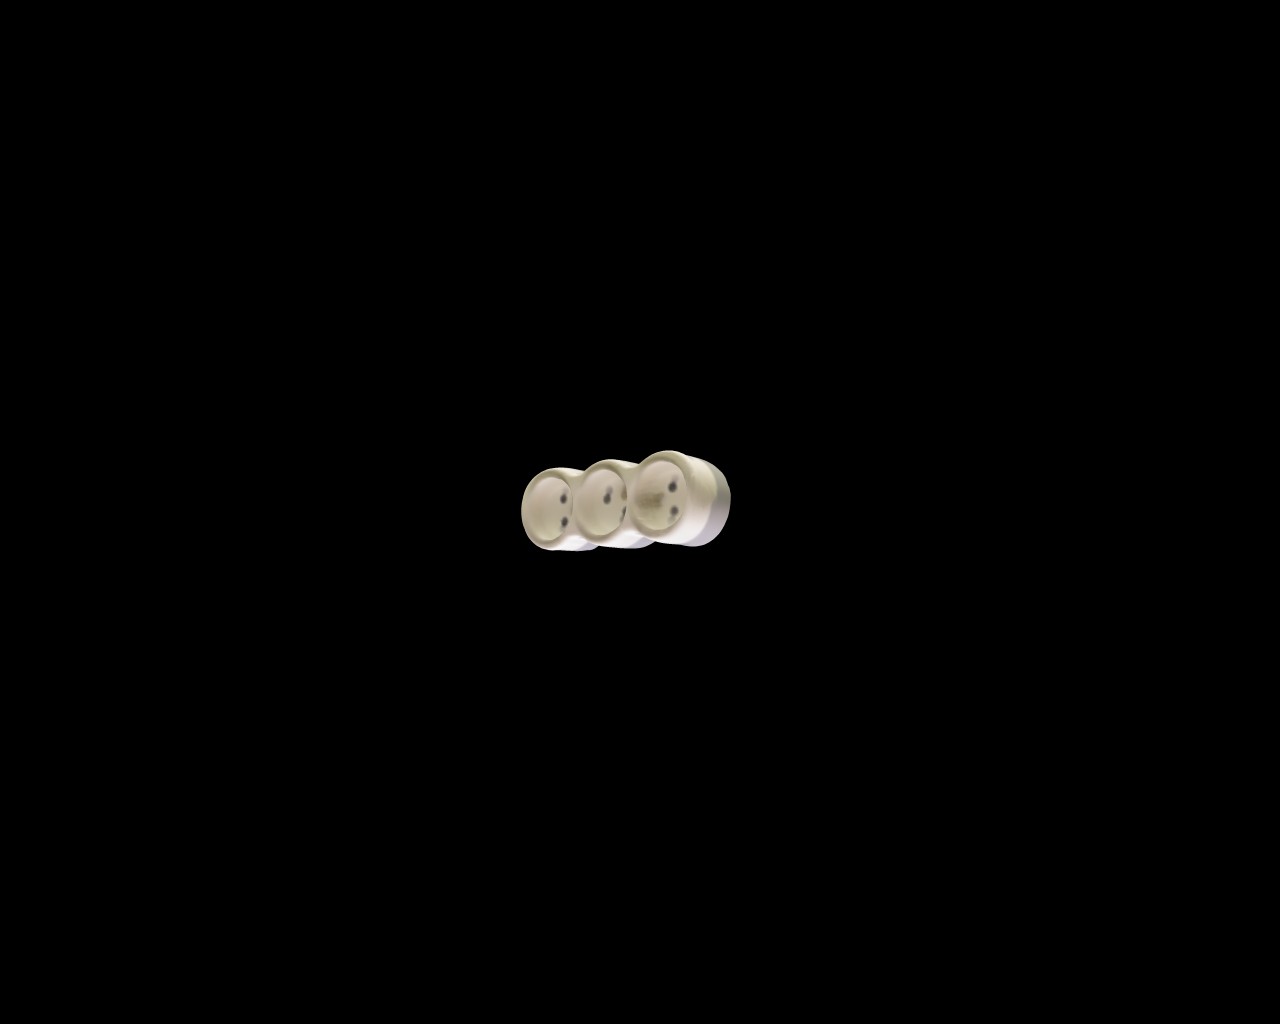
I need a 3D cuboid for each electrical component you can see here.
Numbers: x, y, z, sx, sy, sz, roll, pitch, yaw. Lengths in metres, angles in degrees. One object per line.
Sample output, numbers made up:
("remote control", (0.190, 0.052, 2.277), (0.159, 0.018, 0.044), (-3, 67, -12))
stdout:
("electrical component", (0.001, -0.003, 0.650), (0.138, 0.052, 0.074), (-5, -8, 40))
